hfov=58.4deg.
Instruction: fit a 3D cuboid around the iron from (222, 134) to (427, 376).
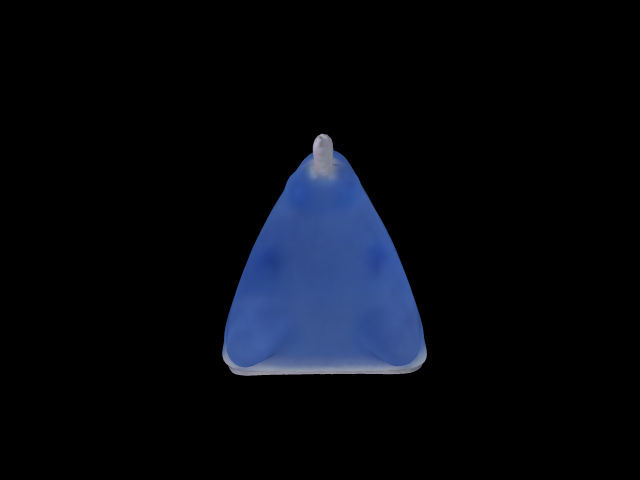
[{"bbox_3d":[0.004,0.001,0.400,0.118,0.141,0.258,0,9,0],"label":"iron"}]
